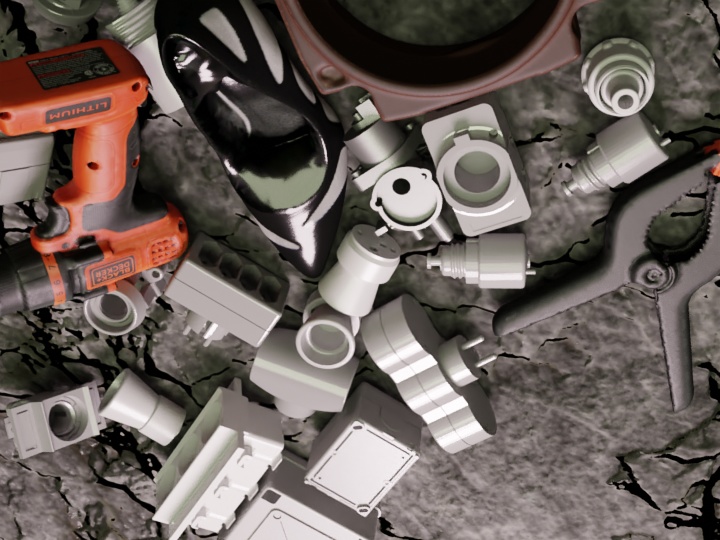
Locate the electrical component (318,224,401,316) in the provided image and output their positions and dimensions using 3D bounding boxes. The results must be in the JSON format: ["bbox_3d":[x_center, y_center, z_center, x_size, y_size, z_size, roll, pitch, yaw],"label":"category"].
[{"bbox_3d":[0.000,0.000,0.800,0.045,0.045,0.055,26,119,-8],"label":"electrical component"}]

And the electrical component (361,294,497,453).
[{"bbox_3d":[0.069,0.074,0.828,0.074,0.052,0.138,-29,112,21],"label":"electrical component"}]

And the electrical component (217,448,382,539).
[{"bbox_3d":[-0.055,0.226,0.929,0.109,0.056,0.108,31,119,-10],"label":"electrical component"}]

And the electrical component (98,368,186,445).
[{"bbox_3d":[-0.178,0.116,0.893,0.065,0.044,0.044,35,118,-17],"label":"electrical component"}]

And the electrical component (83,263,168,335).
[{"bbox_3d":[-0.184,0.018,0.828,0.066,0.055,0.048,-20,115,18],"label":"electrical component"}]

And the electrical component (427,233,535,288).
[{"bbox_3d":[0.089,-0.007,0.787,0.078,0.040,0.040,0,120,8],"label":"electrical component"}]

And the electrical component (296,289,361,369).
[{"bbox_3d":[-0.023,0.042,0.821,0.045,0.055,0.045,3,120,6],"label":"electrical component"}]

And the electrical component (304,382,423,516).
[{"bbox_3d":[0.000,0.147,0.874,0.062,0.061,0.096,31,119,-11],"label":"electrical component"}]

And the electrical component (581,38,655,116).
[{"bbox_3d":[0.170,-0.120,0.698,0.048,0.062,0.048,3,120,6],"label":"electrical component"}]

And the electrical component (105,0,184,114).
[{"bbox_3d":[-0.138,-0.152,0.732,0.043,0.043,0.081,-25,113,20],"label":"electrical component"}]

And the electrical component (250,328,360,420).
[{"bbox_3d":[-0.048,0.091,0.859,0.077,0.043,0.079,19,131,2],"label":"electrical component"}]

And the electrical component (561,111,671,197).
[{"bbox_3d":[0.173,-0.076,0.736,0.078,0.040,0.040,-34,110,23],"label":"electrical component"}]

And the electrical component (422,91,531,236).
[{"bbox_3d":[0.081,-0.075,0.740,0.050,0.055,0.089,-17,116,17],"label":"electrical component"}]

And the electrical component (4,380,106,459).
[{"bbox_3d":[-0.256,0.122,0.888,0.064,0.081,0.042,-6,97,43],"label":"electrical component"}]

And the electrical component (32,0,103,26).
[{"bbox_3d":[-0.190,-0.195,0.707,0.048,0.066,0.055,25,139,-8],"label":"electrical component"}]

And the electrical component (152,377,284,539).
[{"bbox_3d":[-0.117,0.161,0.892,0.063,0.078,0.121,23,121,-24],"label":"electrical component"}]

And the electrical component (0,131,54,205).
[{"bbox_3d":[-0.269,-0.094,0.758,0.096,0.062,0.061,38,124,27],"label":"electrical component"}]

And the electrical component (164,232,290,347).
[{"bbox_3d":[-0.110,0.028,0.828,0.083,0.047,0.075,31,118,-11],"label":"electrical component"}]
